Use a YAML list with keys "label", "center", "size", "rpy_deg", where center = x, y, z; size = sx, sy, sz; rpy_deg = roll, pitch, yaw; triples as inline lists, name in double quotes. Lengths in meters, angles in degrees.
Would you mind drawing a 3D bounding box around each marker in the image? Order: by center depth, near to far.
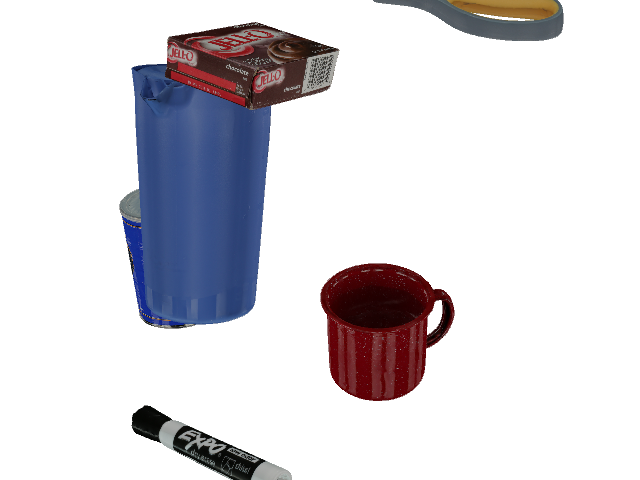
- label: "marker"
  center: [-0.068, 0.123, 0.629]
  size: [0.121, 0.020, 0.020]
  rpy_deg: [16, 10, 37]

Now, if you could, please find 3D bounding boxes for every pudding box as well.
- label: "pudding box"
  center: [-0.054, -0.141, 0.850]
  size: [0.090, 0.039, 0.113]
  rpy_deg: [24, 27, 28]

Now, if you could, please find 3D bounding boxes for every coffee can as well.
- label: "coffee can"
  center: [-0.169, 0.016, 1.228]
  size: [0.103, 0.140, 0.103]
  rpy_deg: [-4, 26, 2]

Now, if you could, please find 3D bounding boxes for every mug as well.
- label: "mug"
  center: [0.058, 0.075, 0.890]
  size: [0.117, 0.081, 0.093]
  rpy_deg: [-16, 37, -20]

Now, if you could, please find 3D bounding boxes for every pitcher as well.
- label: "pitcher"
  center: [-0.108, -0.051, 1.032]
  size: [0.149, 0.243, 0.145]
  rpy_deg: [-2, 15, -17]

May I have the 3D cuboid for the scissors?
- label: "scissors"
  center: [0.056, -0.159, 0.648]
  size: [0.202, 0.016, 0.096]
  rpy_deg: [20, 44, 25]
